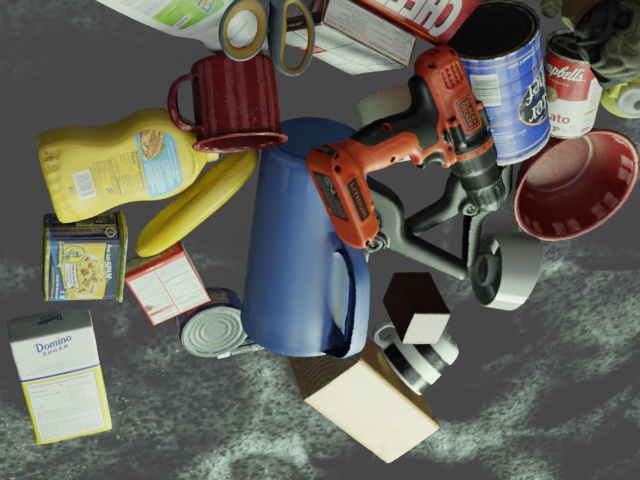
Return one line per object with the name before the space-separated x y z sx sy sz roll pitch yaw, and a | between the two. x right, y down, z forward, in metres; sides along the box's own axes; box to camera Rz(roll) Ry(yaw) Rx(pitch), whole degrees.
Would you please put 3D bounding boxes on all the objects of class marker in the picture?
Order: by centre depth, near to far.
marker | -0.070 0.126 1.323 0.121 0.020 0.020 -11 132 -13

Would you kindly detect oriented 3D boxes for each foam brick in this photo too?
foam brick | 0.118 0.084 1.321 0.053 0.078 0.051 2 129 -21

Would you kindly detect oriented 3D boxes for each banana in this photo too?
banana | -0.129 -0.038 1.123 0.198 0.069 0.037 -39 90 15

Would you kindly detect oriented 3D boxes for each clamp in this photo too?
clamp | 0.055 0.002 1.238 0.165 0.036 0.210 -25 124 20
clamp | 0.179 -0.038 1.264 0.120 0.039 0.172 24 121 -35

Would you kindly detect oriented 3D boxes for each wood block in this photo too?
wood block | 0.057 0.194 1.384 0.090 0.091 0.205 -37 132 11

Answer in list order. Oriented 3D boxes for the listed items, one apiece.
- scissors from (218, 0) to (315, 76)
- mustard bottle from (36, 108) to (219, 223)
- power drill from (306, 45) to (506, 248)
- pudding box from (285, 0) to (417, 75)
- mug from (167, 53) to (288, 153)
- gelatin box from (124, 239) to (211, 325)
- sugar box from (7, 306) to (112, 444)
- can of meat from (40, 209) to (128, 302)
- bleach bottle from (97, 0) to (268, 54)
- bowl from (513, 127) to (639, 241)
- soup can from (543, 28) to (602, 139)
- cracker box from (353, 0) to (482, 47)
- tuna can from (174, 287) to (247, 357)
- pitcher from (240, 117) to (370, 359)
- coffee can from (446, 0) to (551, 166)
scissors | -0.051 -0.245 0.947 0.096 0.016 0.202 -10 100 -12
mustard bottle | -0.179 -0.083 1.070 0.191 0.058 0.096 -14 127 -9
power drill | 0.090 -0.072 1.047 0.187 0.057 0.184 -35 115 -19
pudding box | 0.023 -0.198 1.027 0.113 0.090 0.039 18 81 -35
mug | -0.091 -0.131 1.020 0.117 0.081 0.093 -4 175 -29
gelatin box | -0.174 0.048 1.206 0.073 0.030 0.089 -25 134 -2
sugar box | -0.301 0.158 1.243 0.093 0.048 0.176 -11 129 -13
can of meat | -0.252 0.018 1.132 0.083 0.057 0.102 -1 129 -18
bleach bottle | -0.145 -0.230 0.953 0.103 0.068 0.250 -31 140 28
bowl | 0.293 -0.078 1.264 0.162 0.055 0.162 -11 133 -12
soup can | 0.274 -0.171 1.167 0.068 0.068 0.102 -10 132 -13
cracker box | 0.111 -0.303 0.984 0.164 0.072 0.214 21 120 -34
tuna can | -0.127 0.099 1.266 0.086 0.034 0.086 -11 132 -13
pitcher | -0.007 0.001 1.138 0.149 0.145 0.243 10 125 6
coffee can | 0.183 -0.163 1.113 0.103 0.103 0.140 -21 133 -3
